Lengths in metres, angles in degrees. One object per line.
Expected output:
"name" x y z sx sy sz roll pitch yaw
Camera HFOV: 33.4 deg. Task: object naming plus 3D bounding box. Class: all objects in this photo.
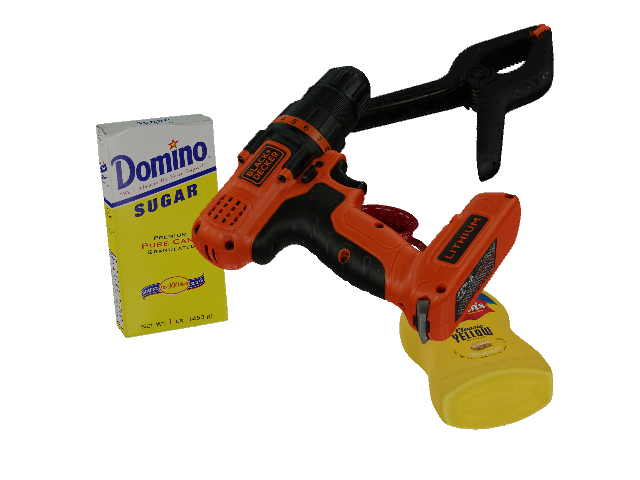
"sugar box" -0.132 -0.013 0.897 0.093 0.176 0.048 -9 18 -20
"mustard bottle" 0.121 0.084 0.925 0.096 0.058 0.192 -12 29 -8
"clamp" 0.144 -0.126 0.932 0.209 0.036 0.165 -33 43 -24
"mug" 0.082 0.013 1.332 0.117 0.081 0.093 18 27 26
"power drill" 0.034 -0.028 0.711 0.188 0.184 0.057 25 -27 24
